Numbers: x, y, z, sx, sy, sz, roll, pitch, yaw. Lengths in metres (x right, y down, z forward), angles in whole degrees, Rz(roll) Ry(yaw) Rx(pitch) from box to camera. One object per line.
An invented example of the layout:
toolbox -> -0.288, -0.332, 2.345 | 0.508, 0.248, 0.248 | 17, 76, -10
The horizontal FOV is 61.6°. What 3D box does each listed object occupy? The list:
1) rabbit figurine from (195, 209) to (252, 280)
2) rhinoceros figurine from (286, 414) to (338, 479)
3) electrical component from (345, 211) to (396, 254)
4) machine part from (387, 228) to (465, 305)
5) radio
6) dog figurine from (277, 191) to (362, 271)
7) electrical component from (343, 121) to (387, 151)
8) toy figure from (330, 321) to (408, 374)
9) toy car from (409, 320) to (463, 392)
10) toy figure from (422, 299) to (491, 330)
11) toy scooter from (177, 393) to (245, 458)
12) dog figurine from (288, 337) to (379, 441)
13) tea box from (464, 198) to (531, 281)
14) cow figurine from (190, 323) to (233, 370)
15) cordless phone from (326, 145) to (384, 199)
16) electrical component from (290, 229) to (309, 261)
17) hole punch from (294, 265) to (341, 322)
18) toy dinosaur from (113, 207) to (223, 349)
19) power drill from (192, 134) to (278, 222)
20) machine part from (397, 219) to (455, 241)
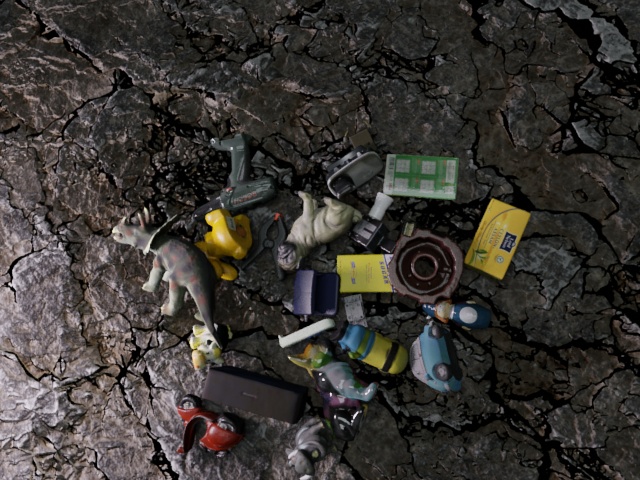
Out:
rabbit figurine -> -0.255, 0.025, 1.356 | 0.173, 0.122, 0.162 | -26, 75, 23
rhinoceros figurine -> -0.024, 0.456, 1.188 | 0.112, 0.190, 0.073 | -28, 90, -1
electrical component -> 0.129, -0.010, 1.301 | 0.119, 0.047, 0.075 | 36, 88, 37
machine part -> 0.242, 0.063, 1.240 | 0.179, 0.056, 0.179 | -1, 80, 6
radio -> -0.145, 0.356, 1.256 | 0.230, 0.131, 0.073 | 13, 83, 11
dog figurine -> -0.003, -0.004, 1.294 | 0.173, 0.121, 0.190 | 13, 84, 26
electrical component -> 0.109, -0.255, 1.371 | 0.102, 0.045, 0.078 | -32, 105, 5
toy figure -> 0.116, 0.249, 1.235 | 0.180, 0.089, 0.082 | 30, 91, -9
toy car -> 0.255, 0.271, 1.221 | 0.103, 0.109, 0.161 | -22, 68, 23
toy figure -> 0.316, 0.167, 1.251 | 0.155, 0.057, 0.064 | 10, 57, 13
toy scooter -> -0.275, 0.464, 1.288 | 0.184, 0.075, 0.135 | 21, 83, 16
dog figurine -> 0.018, 0.337, 1.248 | 0.219, 0.108, 0.191 | 24, 87, 17
tea box -> 0.411, 0.001, 1.258 | 0.098, 0.068, 0.169 | 23, 83, 13
cow figurine -> -0.256, 0.253, 1.280 | 0.098, 0.167, 0.068 | -10, 107, -6
cordless phone -> 0.085, -0.155, 1.279 | 0.147, 0.184, 0.088 | -32, 103, 7
electrical component -> -0.038, 0.006, 1.358 | 0.063, 0.021, 0.094 | -25, 76, 4
hole punch -> -0.023, 0.126, 1.283 | 0.116, 0.092, 0.142 | -4, 82, 40
toy dinosaur -> -0.326, 0.069, 1.285 | 0.405, 0.131, 0.192 | 33, 117, 28
power drill -> -0.233, -0.164, 1.393 | 0.232, 0.086, 0.207 | -11, 74, 6
machine part -> 0.257, -0.005, 1.303 | 0.139, 0.039, 0.084 | 10, 74, 13
